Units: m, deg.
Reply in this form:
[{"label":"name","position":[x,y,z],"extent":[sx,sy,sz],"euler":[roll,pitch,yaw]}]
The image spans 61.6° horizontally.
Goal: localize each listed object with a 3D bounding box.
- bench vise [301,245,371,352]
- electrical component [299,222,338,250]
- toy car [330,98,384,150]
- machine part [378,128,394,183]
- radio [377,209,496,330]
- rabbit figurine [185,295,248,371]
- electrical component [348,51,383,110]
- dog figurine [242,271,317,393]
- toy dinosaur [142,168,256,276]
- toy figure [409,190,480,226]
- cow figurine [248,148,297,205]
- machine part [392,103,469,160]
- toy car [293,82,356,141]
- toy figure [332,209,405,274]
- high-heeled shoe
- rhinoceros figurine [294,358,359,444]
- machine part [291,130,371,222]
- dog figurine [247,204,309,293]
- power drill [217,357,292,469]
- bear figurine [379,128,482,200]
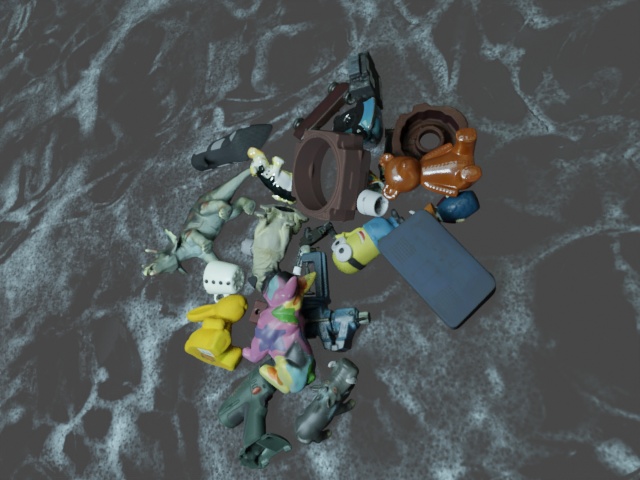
[{"label":"bench vise","position":[-0.002,0.125,1.177],"extent":[0.224,0.128,0.240],"euler":[-12,73,28]},{"label":"electrical component","position":[-0.004,-0.003,1.258],"extent":[0.102,0.078,0.045],"euler":[-35,88,11]},{"label":"toy car","position":[0.100,-0.264,1.307],"extent":[0.162,0.103,0.109],"euler":[-23,49,48]},{"label":"machine part","position":[0.175,-0.204,1.285],"extent":[0.084,0.039,0.139],"euler":[-13,64,31]},{"label":"radio","position":[0.237,0.056,1.086],"extent":[0.131,0.073,0.230],"euler":[-43,71,4]},{"label":"rabbit figurine","position":[-0.238,0.207,1.289],"extent":[0.163,0.121,0.173],"euler":[3,56,38]},{"label":"electrical component","position":[0.110,-0.400,1.346],"extent":[0.058,0.134,0.115],"euler":[-13,61,22]},{"label":"dog figurine","position":[-0.057,0.169,1.074],"extent":[0.192,0.108,0.219],"euler":[37,113,27]},{"label":"toy dinosaur","position":[-0.302,-0.050,1.423],"extent":[0.192,0.131,0.405],"euler":[23,74,33]},{"label":"toy figure","position":[0.265,-0.057,1.160],"extent":[0.154,0.057,0.064],"euler":[-23,54,22]},{"label":"cow figurine","position":[-0.120,-0.162,1.357],"extent":[0.167,0.068,0.098],"euler":[29,90,-6]},{"label":"machine part","position":[0.248,-0.222,1.217],"extent":[0.179,0.056,0.179],"euler":[-2,76,9]},{"label":"toy car","position":[0.013,-0.334,1.416],"extent":[0.202,0.053,0.089],"euler":[-48,51,-4]},{"label":"toy figure","position":[0.111,0.008,1.197],"extent":[0.180,0.089,0.082],"euler":[-31,19,2]},{"label":"high-heeled shoe","position":[-0.253,-0.268,1.535],"extent":[0.249,0.086,0.145],"euler":[-29,25,-7]},{"label":"rhinoceros figurine","position":[0.013,0.323,1.089],"extent":[0.073,0.112,0.190],"euler":[39,97,36]},{"label":"machine part","position":[0.018,-0.151,1.246],"extent":[0.202,0.087,0.200],"euler":[22,110,53]},{"label":"dog figurine","position":[-0.111,0.019,1.313],"extent":[0.121,0.172,0.190],"euler":[20,110,18]},{"label":"power drill","position":[-0.119,0.355,1.135],"extent":[0.232,0.086,0.207],"euler":[-39,39,13]},{"label":"bear figurine","position":[0.223,-0.152,1.115],"extent":[0.196,0.132,0.120],"euler":[-1,75,5]}]
